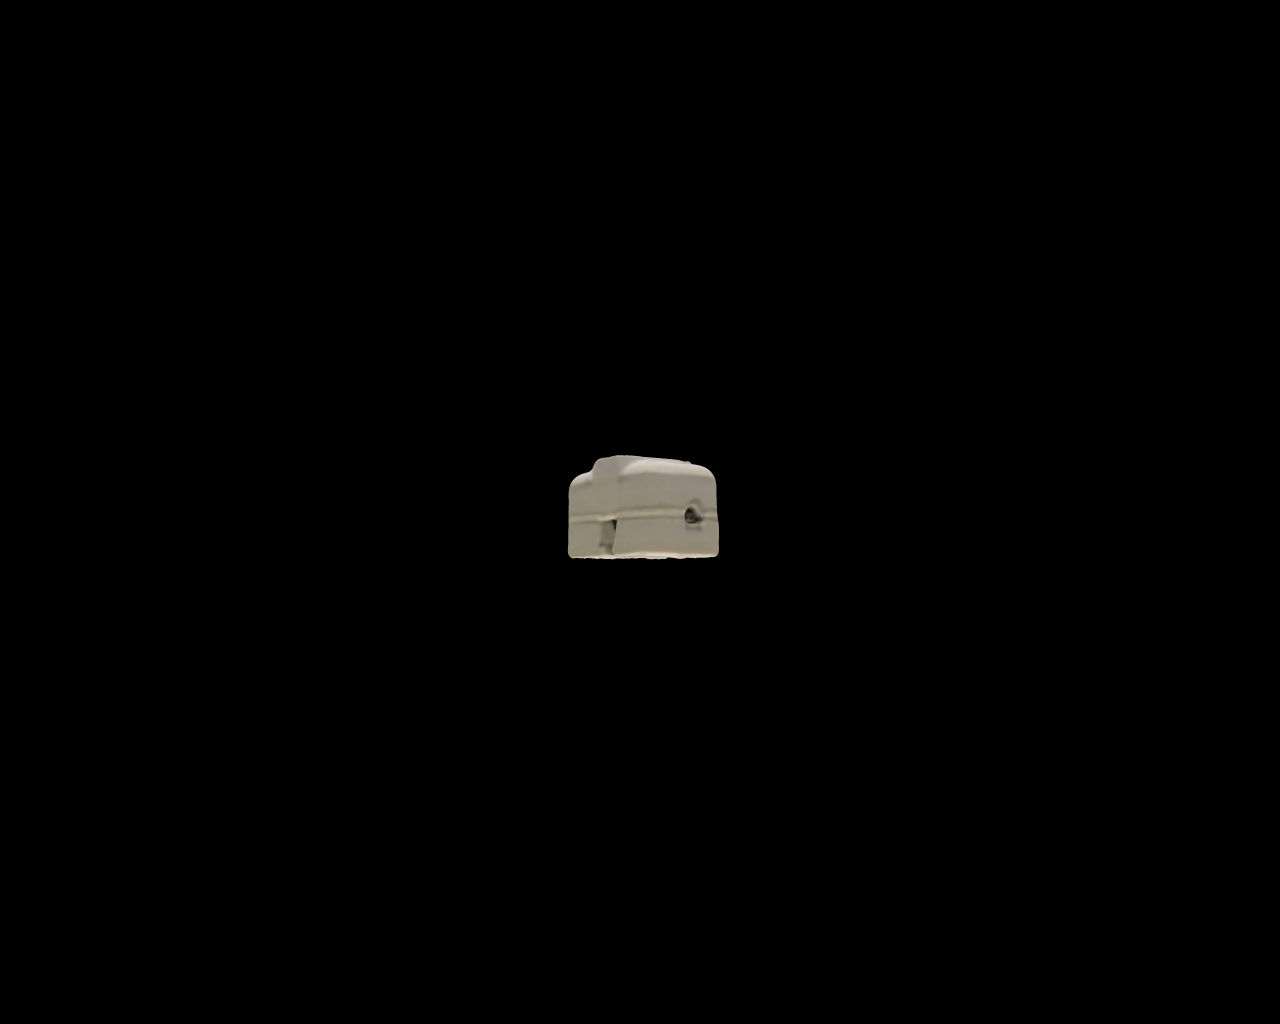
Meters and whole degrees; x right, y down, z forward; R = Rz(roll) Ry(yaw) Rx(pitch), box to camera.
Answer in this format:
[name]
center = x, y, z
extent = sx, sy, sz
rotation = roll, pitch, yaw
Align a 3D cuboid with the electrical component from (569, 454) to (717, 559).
[electrical component]
center = 0.001, -0.003, 0.650
extent = 0.054, 0.059, 0.095
rotation = 4, -6, -39
